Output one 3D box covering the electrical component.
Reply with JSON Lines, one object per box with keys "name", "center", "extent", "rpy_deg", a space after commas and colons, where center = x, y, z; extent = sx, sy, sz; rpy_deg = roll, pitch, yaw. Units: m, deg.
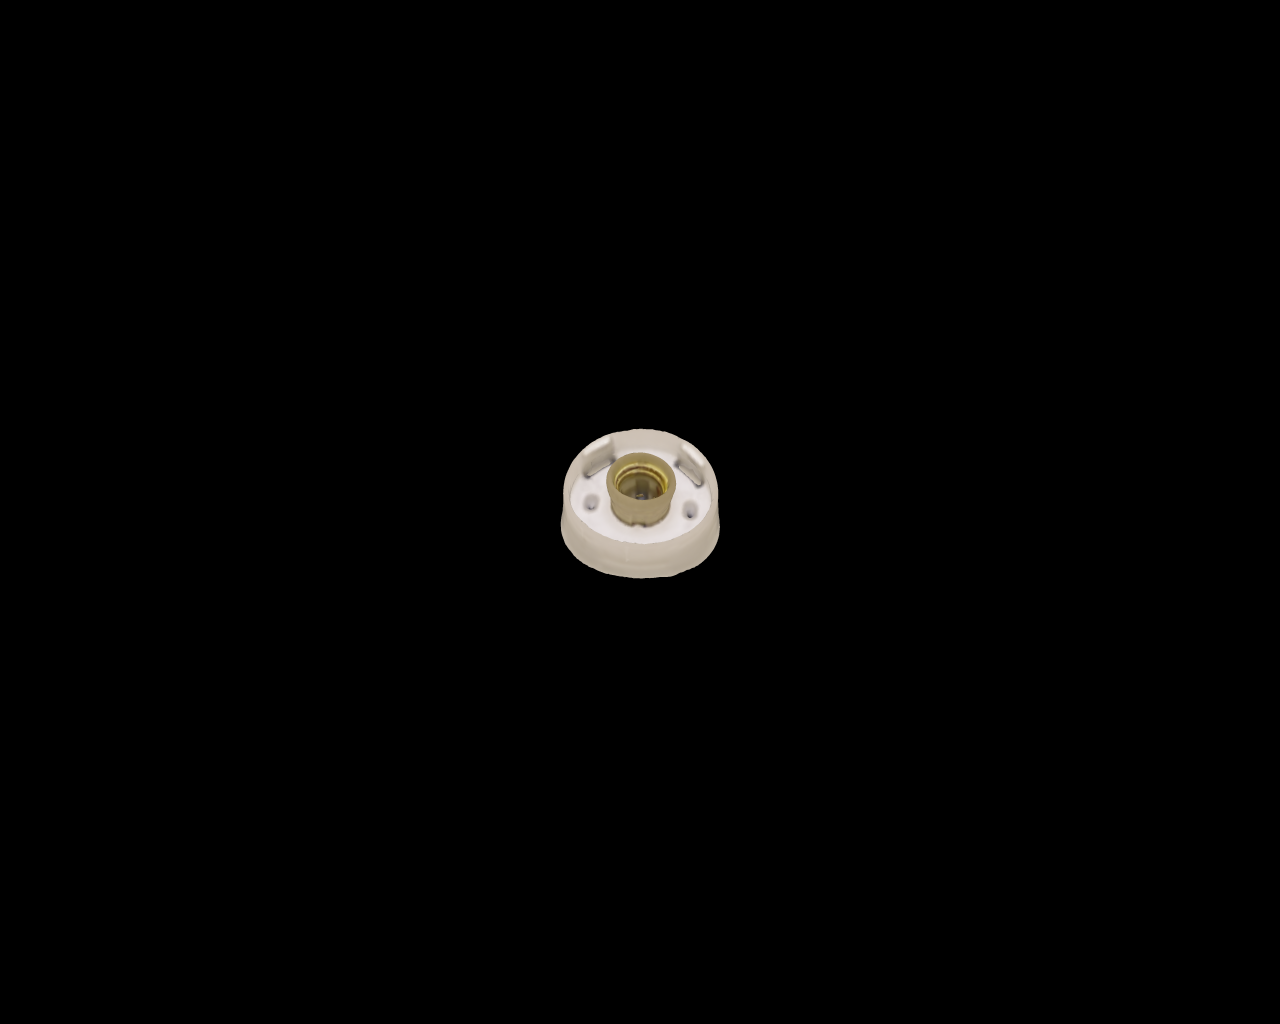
{"name": "electrical component", "center": [0.001, -0.003, 0.650], "extent": [0.099, 0.099, 0.064], "rpy_deg": [0, -37, 0]}
